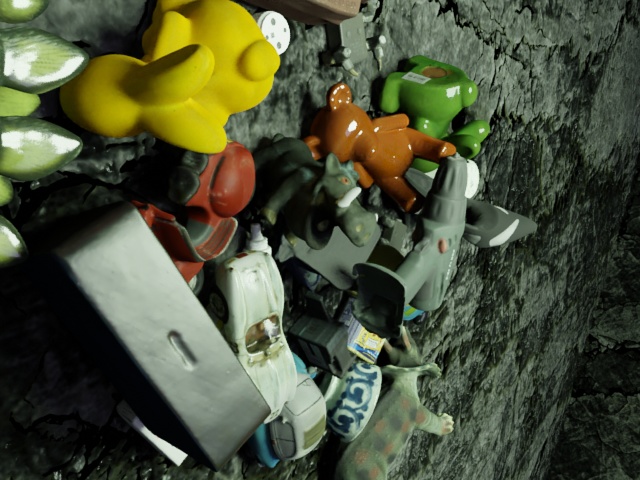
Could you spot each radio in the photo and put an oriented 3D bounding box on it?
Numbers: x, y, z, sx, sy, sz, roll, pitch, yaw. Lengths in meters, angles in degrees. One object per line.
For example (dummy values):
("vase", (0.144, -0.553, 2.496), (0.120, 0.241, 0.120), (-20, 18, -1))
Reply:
("radio", (-0.151, 0.083, 0.462), (0.073, 0.131, 0.229), (-42, 116, -34))

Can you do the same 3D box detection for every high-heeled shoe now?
("high-heeled shoe", (0.234, -0.062, 0.867), (0.145, 0.249, 0.086), (84, 8, -53))

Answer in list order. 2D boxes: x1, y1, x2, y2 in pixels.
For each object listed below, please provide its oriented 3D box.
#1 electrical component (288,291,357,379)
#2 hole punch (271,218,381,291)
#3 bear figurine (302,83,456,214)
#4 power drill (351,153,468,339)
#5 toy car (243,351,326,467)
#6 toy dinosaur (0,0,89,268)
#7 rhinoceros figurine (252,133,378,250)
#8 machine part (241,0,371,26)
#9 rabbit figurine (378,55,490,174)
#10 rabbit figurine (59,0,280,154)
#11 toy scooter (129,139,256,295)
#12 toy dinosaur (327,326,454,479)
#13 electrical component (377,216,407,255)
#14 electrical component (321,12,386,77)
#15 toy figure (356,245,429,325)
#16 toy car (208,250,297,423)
("electrical component", (0.000, 0.130, 0.739), (0.048, 0.075, 0.119), (-49, 138, -31))
("hole punch", (-0.001, -0.002, 0.706), (0.115, 0.092, 0.142), (42, 69, -18))
("bear figurine", (0.075, -0.121, 0.718), (0.195, 0.132, 0.120), (10, 115, -58))
("power drill", (0.124, 0.018, 0.711), (0.207, 0.086, 0.231), (-43, 144, -46))
("toy car", (-0.044, 0.225, 0.692), (0.109, 0.103, 0.161), (-23, 116, -44))
("toy dinosaur", (-0.259, -0.096, 0.339), (0.198, 0.105, 0.471), (15, 98, -59))
("rhinoceros figurine", (-0.009, -0.050, 0.591), (0.112, 0.191, 0.073), (-40, 136, -2))
("machine part", (-0.021, -0.336, 0.541), (0.201, 0.087, 0.200), (3, 98, -41))
("rabbit figurine", (0.178, -0.178, 0.828), (0.121, 0.159, 0.170), (-53, 153, -41))
("rabbit figurine", (-0.129, -0.130, 0.465), (0.173, 0.163, 0.121), (-24, 133, -25))
("toy scooter", (-0.125, -0.031, 0.509), (0.135, 0.075, 0.184), (61, 49, -67))
("toy dinosaur", (0.087, 0.325, 0.880), (0.405, 0.131, 0.192), (-53, 124, -20))
("electrical component", (0.121, -0.004, 0.891), (0.094, 0.021, 0.063), (24, 82, -51))
("electrical component", (0.045, -0.257, 0.704), (0.102, 0.045, 0.078), (-27, 122, -43))
("toy figure", (0.121, 0.074, 0.869), (0.180, 0.082, 0.089), (36, 61, -45))
("toy car", (-0.069, 0.111, 0.588), (0.073, 0.056, 0.201), (-23, 112, -42))
